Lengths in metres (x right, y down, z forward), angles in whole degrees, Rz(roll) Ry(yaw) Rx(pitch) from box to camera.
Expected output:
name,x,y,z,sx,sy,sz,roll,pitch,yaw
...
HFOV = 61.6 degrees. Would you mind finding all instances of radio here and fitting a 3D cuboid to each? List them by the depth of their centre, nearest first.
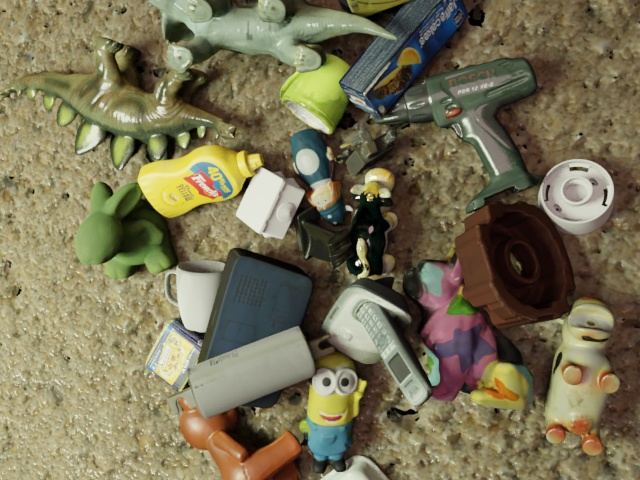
name,x,y,z,sx,sy,sz,roll,pitch,yaw
radio,-0.103,0.138,0.829,0.131,0.073,0.229,15,97,-17

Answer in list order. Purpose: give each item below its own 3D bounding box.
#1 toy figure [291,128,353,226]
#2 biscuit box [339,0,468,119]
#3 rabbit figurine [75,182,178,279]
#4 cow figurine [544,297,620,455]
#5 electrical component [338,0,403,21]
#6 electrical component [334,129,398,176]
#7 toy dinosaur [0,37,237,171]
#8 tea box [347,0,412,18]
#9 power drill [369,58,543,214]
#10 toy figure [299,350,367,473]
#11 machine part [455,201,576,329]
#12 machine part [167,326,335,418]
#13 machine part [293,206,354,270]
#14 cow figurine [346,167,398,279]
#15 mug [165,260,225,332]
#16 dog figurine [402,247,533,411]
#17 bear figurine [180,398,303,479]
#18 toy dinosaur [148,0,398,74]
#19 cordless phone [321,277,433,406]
name,x,y,z,sx,sy,sz,roll,pitch,yaw
toy figure,-0.002,-0.093,0.832,0.064,0.058,0.154,-22,87,52
biscuit box,0.120,-0.273,0.767,0.202,0.059,0.063,-50,47,0
rabbit figurine,-0.311,-0.012,0.849,0.121,0.170,0.159,2,93,13
cow figurine,0.355,0.169,0.728,0.086,0.127,0.194,7,107,14
electrical component,0.084,-0.400,0.801,0.115,0.058,0.134,33,99,13
electrical component,0.065,-0.132,0.796,0.078,0.102,0.045,-35,87,-12
toy dinosaur,-0.342,-0.226,0.889,0.472,0.105,0.198,21,100,17
tea box,0.110,-0.380,0.724,0.170,0.068,0.098,-18,76,14
power drill,0.209,-0.144,0.773,0.232,0.086,0.207,-21,80,15
toy figure,0.013,0.259,0.823,0.082,0.089,0.180,-3,102,-28
machine part,0.260,0.032,0.719,0.056,0.179,0.179,-35,81,56
machine part,-0.095,0.185,0.760,0.243,0.079,0.079,-19,87,-9
machine part,-0.002,-0.002,0.797,0.039,0.139,0.084,-10,110,-29
cow figurine,0.073,-0.026,0.793,0.068,0.098,0.167,4,93,20
mug,-0.202,0.092,0.873,0.110,0.081,0.107,4,101,10
dog figurine,0.209,0.117,0.758,0.192,0.108,0.219,5,86,5
bear figurine,-0.135,0.317,0.858,0.196,0.132,0.120,40,139,38
toy dinosaur,-0.091,-0.323,0.797,0.405,0.192,0.131,9,127,1
cordless phone,0.087,0.155,0.745,0.184,0.089,0.146,62,144,31
